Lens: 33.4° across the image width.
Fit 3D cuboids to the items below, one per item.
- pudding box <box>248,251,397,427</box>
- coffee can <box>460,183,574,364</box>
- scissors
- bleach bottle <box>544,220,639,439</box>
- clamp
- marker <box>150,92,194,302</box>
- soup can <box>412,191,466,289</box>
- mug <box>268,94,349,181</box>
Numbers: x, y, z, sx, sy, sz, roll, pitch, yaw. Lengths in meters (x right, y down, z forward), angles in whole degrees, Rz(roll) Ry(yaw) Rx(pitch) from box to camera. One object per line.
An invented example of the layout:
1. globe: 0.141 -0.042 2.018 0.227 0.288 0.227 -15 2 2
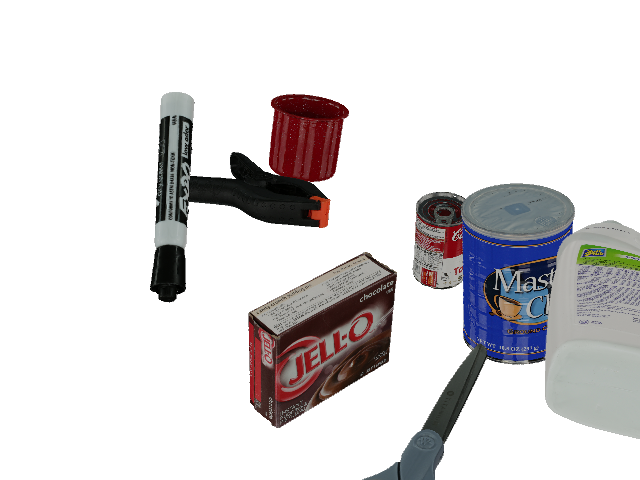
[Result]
1. pudding box: 0.001 0.070 0.767 0.113 0.090 0.039 -29 48 -32
2. coffee can: 0.185 0.031 1.010 0.103 0.140 0.103 -4 29 2
3. scissors: 0.070 0.129 0.590 0.096 0.016 0.201 24 45 36
4. bleach bottle: 0.221 0.047 0.786 0.102 0.068 0.250 12 26 10
5. clamp: -0.070 -0.046 1.034 0.120 0.039 0.172 -25 33 -38
6. marker: -0.081 -0.024 0.584 0.020 0.121 0.020 0 -23 0
7. soup can: 0.148 0.001 1.311 0.068 0.102 0.068 0 37 0
8. mug: -0.012 -0.125 1.277 0.093 0.081 0.117 17 26 20
